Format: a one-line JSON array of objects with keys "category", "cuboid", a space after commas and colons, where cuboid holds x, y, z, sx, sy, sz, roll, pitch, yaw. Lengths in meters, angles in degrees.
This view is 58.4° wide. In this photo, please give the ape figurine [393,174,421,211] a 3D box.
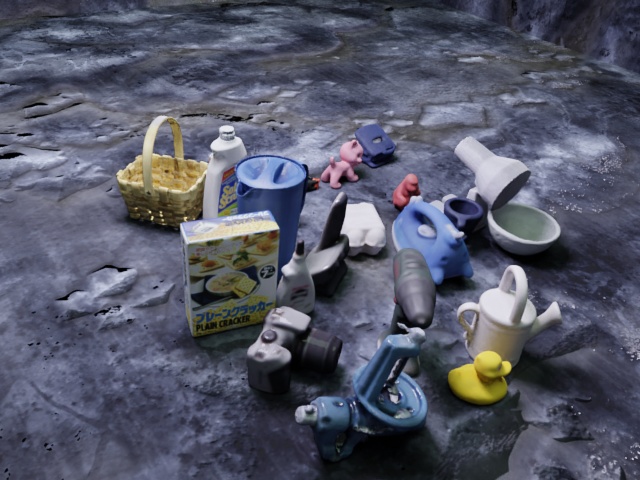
[{"category": "ape figurine", "cuboid": [0.221, -0.122, 1.436, 0.078, 0.092, 0.076, -11, 39, -23]}]

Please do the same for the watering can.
[{"category": "watering can", "cuboid": [0.338, 0.130, 1.020, 0.173, 0.194, 0.100, -6, 38, -17]}]

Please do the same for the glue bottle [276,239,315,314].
[{"category": "glue bottle", "cuboid": [-0.043, 0.070, 1.058, 0.078, 0.173, 0.037, -16, 41, -28]}]

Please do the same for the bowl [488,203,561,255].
[{"category": "bowl", "cuboid": [0.468, -0.015, 1.343, 0.167, 0.075, 0.167, 5, 36, -3]}]

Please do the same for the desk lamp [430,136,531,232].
[{"category": "desk lamp", "cuboid": [0.375, -0.125, 1.361, 0.118, 0.214, 0.202, -23, 45, -34]}]

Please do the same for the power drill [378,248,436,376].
[{"category": "power drill", "cuboid": [0.150, 0.129, 0.979, 0.075, 0.208, 0.229, 6, 36, -1]}]

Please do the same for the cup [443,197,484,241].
[{"category": "cup", "cuboid": [0.323, -0.032, 1.327, 0.091, 0.095, 0.118, 13, 36, 9]}]

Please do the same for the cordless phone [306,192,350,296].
[{"category": "cordless phone", "cuboid": [0.011, 0.004, 1.148, 0.094, 0.185, 0.148, 14, 36, 11]}]

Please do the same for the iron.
[{"category": "iron", "cuboid": [0.235, -0.020, 1.256, 0.119, 0.141, 0.257, -10, 39, -22]}]

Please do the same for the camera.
[{"category": "camera", "cuboid": [-0.038, 0.182, 0.966, 0.136, 0.101, 0.143, 15, 37, 12]}]

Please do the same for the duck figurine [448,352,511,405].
[{"category": "duck figurine", "cuboid": [0.273, 0.225, 0.971, 0.104, 0.086, 0.077, 4, 36, -4]}]

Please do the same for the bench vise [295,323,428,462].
[{"category": "bench vise", "cuboid": [0.077, 0.226, 0.823, 0.208, 0.220, 0.121, -20, 43, -32]}]

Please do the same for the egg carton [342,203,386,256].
[{"category": "egg carton", "cuboid": [0.088, -0.027, 1.303, 0.107, 0.069, 0.150, -3, 37, -14]}]

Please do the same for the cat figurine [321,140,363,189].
[{"category": "cat figurine", "cuboid": [0.067, -0.213, 1.514, 0.128, 0.118, 0.067, -27, 47, -38]}]

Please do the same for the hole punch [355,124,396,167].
[{"category": "hole punch", "cuboid": [0.158, -0.272, 1.634, 0.109, 0.091, 0.100, -27, 47, -37]}]
